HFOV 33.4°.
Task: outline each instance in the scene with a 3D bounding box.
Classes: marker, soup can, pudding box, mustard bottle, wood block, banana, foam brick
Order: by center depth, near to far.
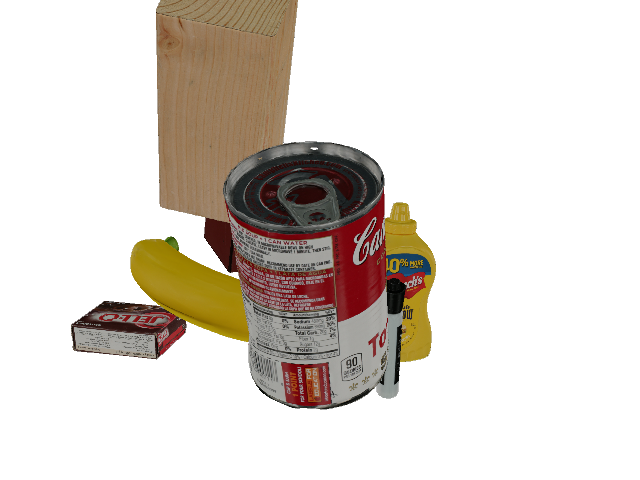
[{"bbox_3d":[-0.004,0.017,0.475,0.068,0.102,0.068,-3,35,2],"label":"soup can"},{"bbox_3d":[-0.068,0.031,0.697,0.069,0.037,0.198,-24,34,-36],"label":"banana"},{"bbox_3d":[-0.077,-0.117,0.863,0.091,0.090,0.206,13,-42,4],"label":"wood block"},{"bbox_3d":[0.057,0.080,0.871,0.020,0.121,0.020,0,37,-1],"label":"marker"},{"bbox_3d":[-0.081,-0.009,1.092,0.052,0.051,0.078,-5,30,-24],"label":"foam brick"},{"bbox_3d":[0.091,0.049,1.288,0.096,0.192,0.058,0,14,-13],"label":"mustard bottle"},{"bbox_3d":[-0.231,0.107,1.290,0.114,0.039,0.090,2,15,15],"label":"pudding box"}]
